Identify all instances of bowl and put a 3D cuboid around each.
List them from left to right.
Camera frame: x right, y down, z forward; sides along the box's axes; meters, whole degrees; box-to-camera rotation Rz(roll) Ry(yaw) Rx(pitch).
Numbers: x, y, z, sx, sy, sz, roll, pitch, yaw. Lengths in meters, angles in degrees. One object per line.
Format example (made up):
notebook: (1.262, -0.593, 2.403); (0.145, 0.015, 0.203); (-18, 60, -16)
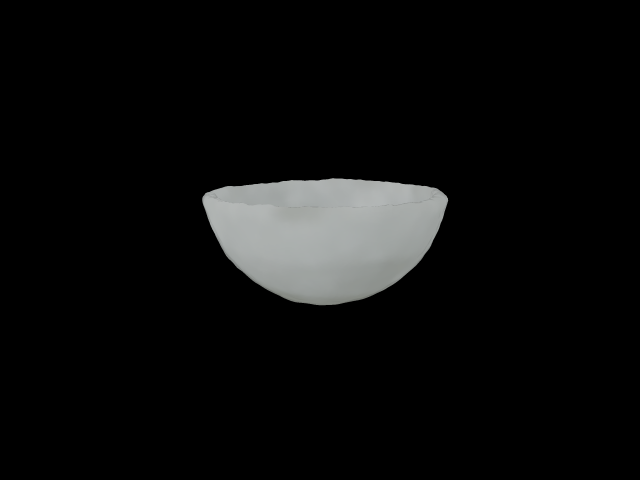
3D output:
bowl: (0.004, 0.001, 0.400); (0.167, 0.075, 0.167); (0, 12, 0)
